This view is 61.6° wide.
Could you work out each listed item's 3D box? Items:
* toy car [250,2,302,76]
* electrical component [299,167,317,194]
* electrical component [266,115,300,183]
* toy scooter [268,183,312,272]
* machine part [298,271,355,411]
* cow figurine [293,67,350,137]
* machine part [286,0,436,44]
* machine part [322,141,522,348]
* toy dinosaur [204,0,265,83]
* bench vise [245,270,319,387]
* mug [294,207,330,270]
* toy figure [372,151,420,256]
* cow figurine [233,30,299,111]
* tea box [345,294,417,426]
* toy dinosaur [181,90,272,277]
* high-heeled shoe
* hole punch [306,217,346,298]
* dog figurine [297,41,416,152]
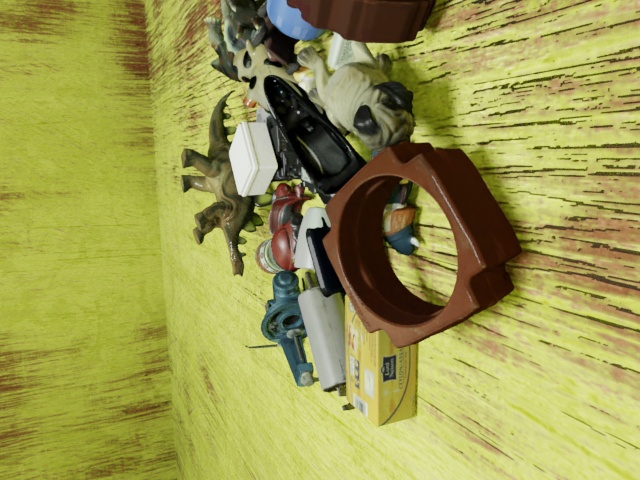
[{"bbox_3d":[-0.071,-0.343,0.913,0.053,0.089,0.202,-39,32,30],"label":"toy car"},{"bbox_3d":[0.005,-0.117,0.914,0.119,0.048,0.074,-158,65,-62],"label":"electrical component"},{"bbox_3d":[-0.077,-0.183,1.070,0.115,0.058,0.134,2,97,63],"label":"electrical component"},{"bbox_3d":[-0.052,-0.036,1.028,0.135,0.075,0.184,140,126,-60],"label":"toy scooter"},{"bbox_3d":[0.019,0.165,0.911,0.079,0.079,0.243,-54,48,55],"label":"machine part"},{"bbox_3d":[0.005,-0.225,0.877,0.167,0.068,0.098,-126,32,-50],"label":"cow figurine"},{"bbox_3d":[0.048,-0.295,0.648,0.056,0.179,0.179,104,149,-43],"label":"machine part"},{"bbox_3d":[0.109,0.006,0.616,0.201,0.087,0.201,-42,70,46],"label":"machine part"},{"bbox_3d":[-0.173,-0.420,1.170,0.405,0.131,0.192,138,123,-67],"label":"toy dinosaur"},{"bbox_3d":[-0.054,0.186,1.024,0.241,0.129,0.223,-113,29,-44],"label":"bench vise"},{"bbox_3d":[-0.002,-0.003,0.931,0.110,0.081,0.107,-170,86,-72],"label":"mug"},{"bbox_3d":[0.099,-0.054,0.719,0.064,0.058,0.154,-28,-67,-80],"label":"toy figure"},{"bbox_3d":[-0.089,-0.298,0.988,0.195,0.085,0.127,38,115,27],"label":"cow figurine"},{"bbox_3d":[0.086,0.164,0.774,0.098,0.068,0.169,-158,67,-62],"label":"tea box"},{"bbox_3d":[-0.205,-0.142,1.183,0.105,0.198,0.471,131,129,-59],"label":"toy dinosaur"},{"bbox_3d":[0.000,-0.126,0.750,0.249,0.086,0.145,59,-171,32],"label":"high-heeled shoe"},{"bbox_3d":[0.044,0.021,0.822,0.116,0.092,0.142,-9,-100,-76],"label":"hole punch"},{"bbox_3d":[0.064,-0.158,0.687,0.121,0.172,0.191,-33,58,15],"label":"dog figurine"}]
